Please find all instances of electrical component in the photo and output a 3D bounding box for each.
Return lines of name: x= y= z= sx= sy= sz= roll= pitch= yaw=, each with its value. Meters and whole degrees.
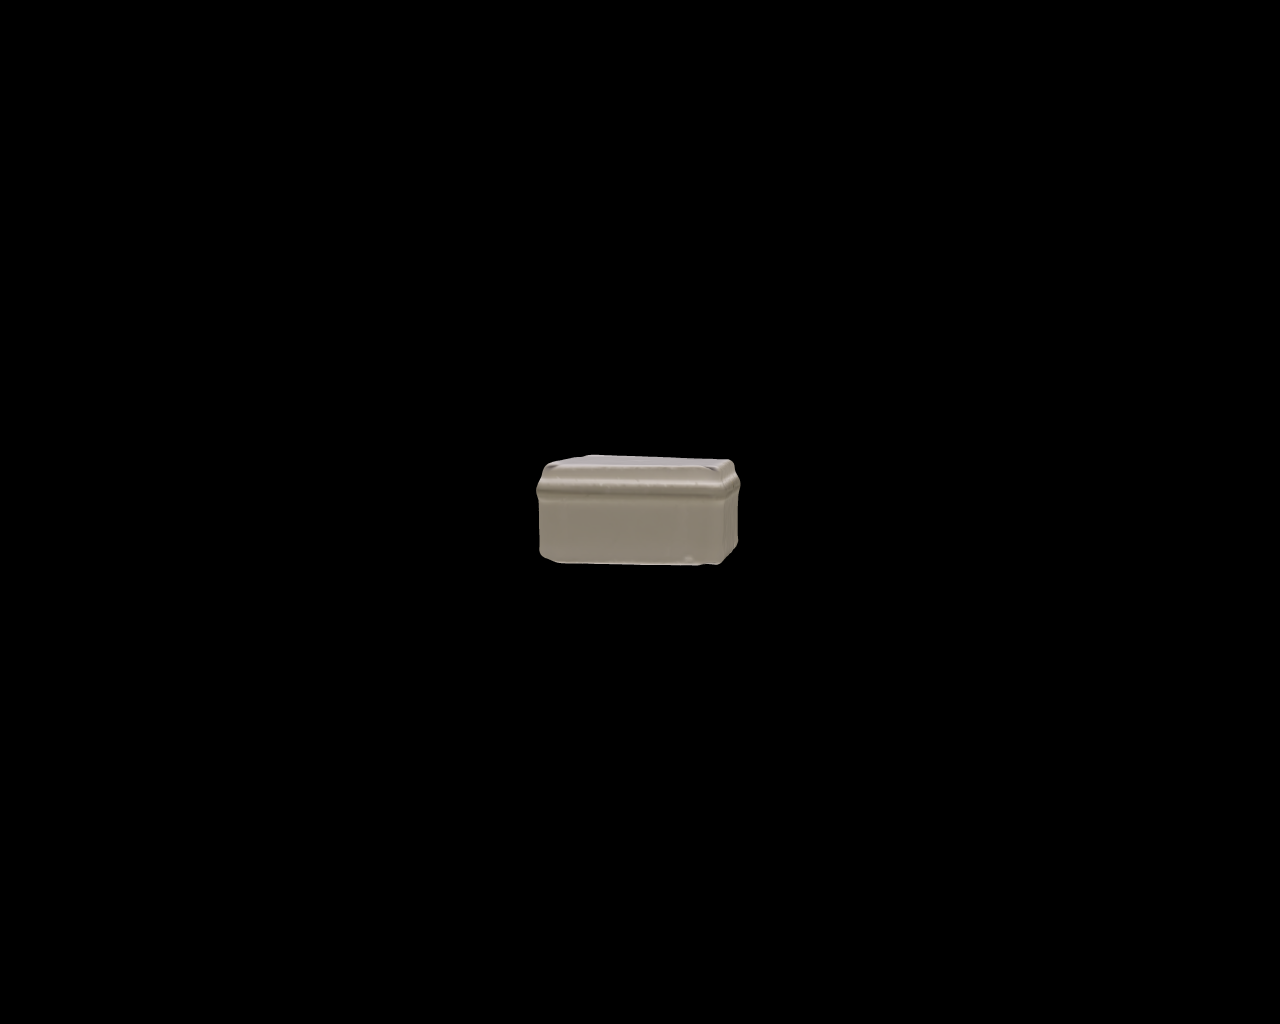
electrical component: x=0.001 y=-0.003 z=0.650 sx=0.113 sy=0.057 sz=0.078 roll=2 pitch=8 yaw=14
